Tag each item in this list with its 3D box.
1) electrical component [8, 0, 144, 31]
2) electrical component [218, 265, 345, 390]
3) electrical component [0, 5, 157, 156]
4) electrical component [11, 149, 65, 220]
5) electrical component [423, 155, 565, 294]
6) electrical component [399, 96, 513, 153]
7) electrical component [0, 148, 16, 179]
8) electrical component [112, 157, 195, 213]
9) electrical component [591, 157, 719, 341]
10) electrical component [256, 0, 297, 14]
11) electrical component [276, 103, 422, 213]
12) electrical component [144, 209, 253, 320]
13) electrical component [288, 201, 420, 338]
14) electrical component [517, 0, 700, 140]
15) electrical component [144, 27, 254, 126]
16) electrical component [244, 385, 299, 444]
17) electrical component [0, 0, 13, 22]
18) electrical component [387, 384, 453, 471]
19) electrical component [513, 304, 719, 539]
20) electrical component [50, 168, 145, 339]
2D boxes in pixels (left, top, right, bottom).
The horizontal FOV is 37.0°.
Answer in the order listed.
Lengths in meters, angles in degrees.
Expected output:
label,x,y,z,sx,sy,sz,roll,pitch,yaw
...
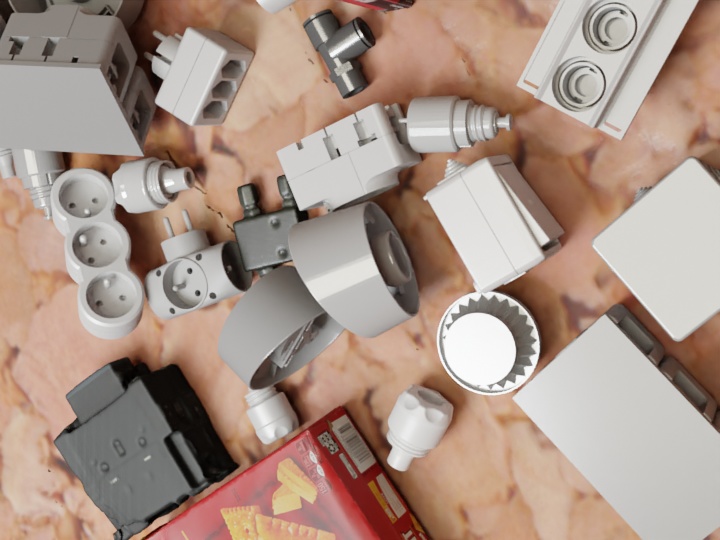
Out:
label,x,y,z,sx,sy,sz,roll,pitch,yaw
electrical component,-0.223,-0.230,0.855,0.099,0.064,0.099,2,96,22
electrical component,-0.057,0.046,0.811,0.064,0.099,0.099,37,110,21
electrical component,-0.265,-0.150,0.844,0.186,0.105,0.060,4,61,11
electrical component,-0.269,-0.081,0.909,0.040,0.040,0.078,-8,95,23
electrical component,0.094,-0.041,0.754,0.061,0.062,0.096,-31,85,23
electrical component,0.069,-0.104,0.766,0.078,0.040,0.040,1,98,22
electrical component,-0.309,-0.109,0.925,0.035,0.035,0.061,-11,96,23
electrical component,-0.164,-0.070,0.866,0.062,0.043,0.043,-7,95,22
electrical component,0.218,-0.016,0.713,0.100,0.048,0.099,-43,81,22
electrical component,-0.055,-0.218,0.802,0.046,0.040,0.040,-27,87,29
electrical component,-0.006,-0.079,0.796,0.089,0.050,0.055,-23,89,24
electrical component,-0.136,-0.008,0.863,0.077,0.044,0.079,-20,90,24
electrical component,0.000,0.000,0.780,0.064,0.099,0.099,-23,89,17
electrical component,0.169,-0.158,0.705,0.079,0.063,0.121,31,108,15
electrical component,-0.136,-0.159,0.839,0.077,0.047,0.065,33,109,15
electrical component,-0.076,0.106,0.860,0.035,0.035,0.061,-31,83,23
electrical component,-0.352,-0.238,0.909,0.105,0.060,0.186,45,111,10
electrical component,0.041,0.121,0.810,0.043,0.043,0.062,30,109,16
electrical component,0.193,0.108,0.735,0.150,0.062,0.089,48,112,10
electrical component,-0.217,-0.008,0.888,0.052,0.073,0.138,-14,75,-18
